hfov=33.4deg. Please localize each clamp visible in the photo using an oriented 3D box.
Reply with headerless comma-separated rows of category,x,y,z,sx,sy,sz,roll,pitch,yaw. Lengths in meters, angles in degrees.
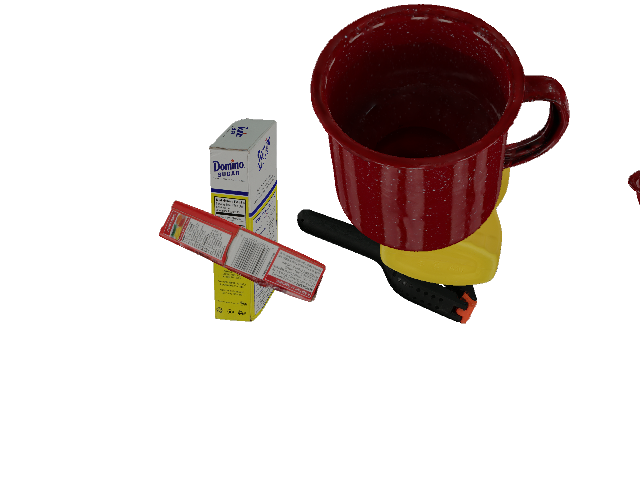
clamp,0.084,0.013,1.162,0.164,0.036,0.210,-15,51,-32

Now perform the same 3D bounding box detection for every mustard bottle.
mustard bottle,0.112,-0.049,0.913,0.096,0.191,0.058,8,-43,8

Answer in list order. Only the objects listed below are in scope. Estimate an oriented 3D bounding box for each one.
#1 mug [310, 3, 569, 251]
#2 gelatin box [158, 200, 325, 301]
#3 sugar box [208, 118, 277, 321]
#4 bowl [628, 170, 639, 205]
mug,0.057,-0.050,0.497,0.117,0.093,0.081,-10,-33,-1
gelatin box,-0.051,0.008,0.711,0.073,0.030,0.089,22,-2,44
sugar box,-0.072,-0.020,1.021,0.048,0.176,0.093,4,24,13
bowl,0.374,-0.028,1.017,0.162,0.055,0.162,0,19,0
